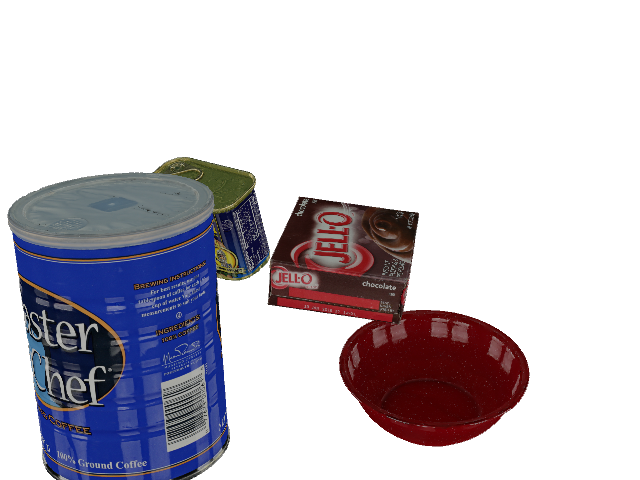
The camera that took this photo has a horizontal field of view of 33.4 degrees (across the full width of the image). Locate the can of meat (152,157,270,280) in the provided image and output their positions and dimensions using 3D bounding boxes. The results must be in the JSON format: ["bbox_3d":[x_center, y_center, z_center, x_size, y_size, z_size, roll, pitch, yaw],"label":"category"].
[{"bbox_3d":[-0.098,-0.018,0.937,0.102,0.084,0.057,15,45,32],"label":"can of meat"}]

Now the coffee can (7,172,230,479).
[{"bbox_3d":[-0.102,0.045,0.560,0.103,0.140,0.103,-2,20,1],"label":"coffee can"}]

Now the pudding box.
[{"bbox_3d":[0.018,0.011,0.733,0.090,0.039,0.113,9,24,6],"label":"pudding box"}]

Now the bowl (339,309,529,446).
[{"bbox_3d":[0.096,0.127,0.922,0.162,0.055,0.162,0,32,0],"label":"bowl"}]
